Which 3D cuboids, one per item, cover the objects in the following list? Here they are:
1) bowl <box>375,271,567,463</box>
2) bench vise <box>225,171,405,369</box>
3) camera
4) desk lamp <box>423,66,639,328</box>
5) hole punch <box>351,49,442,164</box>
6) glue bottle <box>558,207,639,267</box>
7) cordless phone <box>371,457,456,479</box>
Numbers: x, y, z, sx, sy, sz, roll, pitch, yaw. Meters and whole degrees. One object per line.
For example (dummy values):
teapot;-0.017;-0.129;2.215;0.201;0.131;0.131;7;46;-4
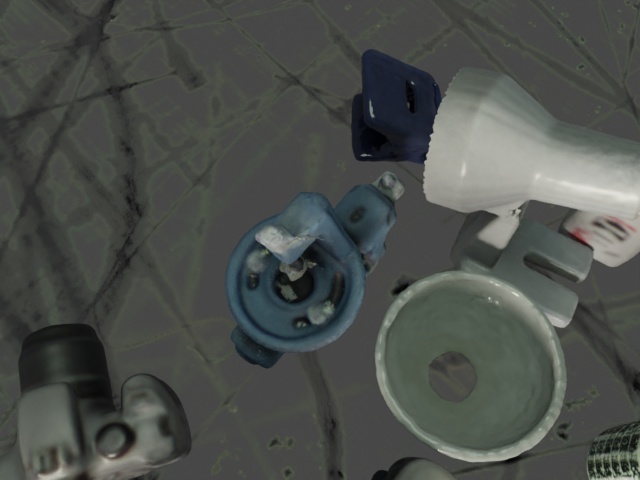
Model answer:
bowl;0.128;0.116;0.520;0.167;0.075;0.167;2;65;-3
bench vise;-0.006;-0.003;0.487;0.121;0.220;0.207;22;65;7
camera;-0.194;0.135;0.476;0.143;0.101;0.136;-15;67;-10
desk lamp;0.186;-0.038;0.520;0.203;0.213;0.118;26;66;9
hole punch;0.088;-0.149;0.634;0.101;0.091;0.108;1;65;-3
glue bottle;0.298;-0.034;0.548;0.078;0.173;0.037;30;67;11
cordless phone;0.065;0.227;0.403;0.094;0.185;0.148;26;66;9
